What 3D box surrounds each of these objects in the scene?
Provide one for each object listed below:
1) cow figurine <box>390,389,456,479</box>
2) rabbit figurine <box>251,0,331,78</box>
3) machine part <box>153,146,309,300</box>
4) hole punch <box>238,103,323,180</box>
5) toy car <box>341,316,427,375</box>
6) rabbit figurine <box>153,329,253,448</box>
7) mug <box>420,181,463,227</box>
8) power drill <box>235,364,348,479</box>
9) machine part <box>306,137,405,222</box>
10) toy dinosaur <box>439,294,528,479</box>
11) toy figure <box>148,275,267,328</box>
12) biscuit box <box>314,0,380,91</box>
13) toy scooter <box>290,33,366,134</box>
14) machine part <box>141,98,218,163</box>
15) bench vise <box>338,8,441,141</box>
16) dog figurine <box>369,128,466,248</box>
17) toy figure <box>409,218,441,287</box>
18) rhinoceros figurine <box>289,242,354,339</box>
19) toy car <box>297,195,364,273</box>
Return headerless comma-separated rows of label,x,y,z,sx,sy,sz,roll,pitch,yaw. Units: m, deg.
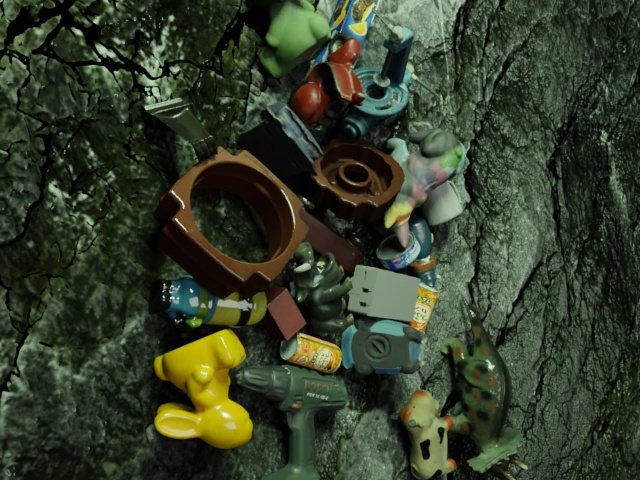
cow figurine,0.215,0.406,1.123,0.127,0.086,0.194,-12,101,-36
rabbit figurine,-0.066,-0.384,0.901,0.121,0.159,0.170,-36,95,-21
machine part,-0.134,-0.026,0.824,0.201,0.087,0.201,41,47,-8
hole punch,-0.057,-0.174,0.915,0.142,0.116,0.092,53,53,-24
toy car,0.124,0.199,1.039,0.103,0.162,0.109,-17,108,-80
rabbit figurine,-0.168,0.235,0.801,0.162,0.122,0.173,-25,89,-17
mug,0.260,-0.098,1.167,0.109,0.081,0.107,-30,97,-28
power drill,-0.057,0.321,0.930,0.232,0.086,0.207,11,75,-39
machine part,0.062,-0.110,0.979,0.179,0.056,0.179,6,51,-7
toy dinosaur,0.355,0.329,1.160,0.131,0.192,0.404,1,90,-39
toy figure,-0.168,0.098,0.837,0.180,0.089,0.082,14,88,-38
biscuit box,0.047,-0.385,1.023,0.059,0.063,0.202,28,72,-32
toy scooter,0.020,-0.247,0.915,0.075,0.184,0.135,7,46,-40
machine part,-0.203,-0.170,0.804,0.084,0.139,0.039,-18,143,-40
bench vise,0.126,-0.293,0.973,0.224,0.240,0.129,-37,71,-24
dog figurine,0.185,-0.097,1.055,0.108,0.192,0.219,44,50,-41
toy figure,0.217,0.031,1.145,0.058,0.064,0.154,-54,133,-68
rhinoceros figurine,-0.002,0.087,0.956,0.112,0.073,0.190,-16,121,-5
toy car,-0.002,-0.003,0.985,0.202,0.053,0.089,33,86,-32
